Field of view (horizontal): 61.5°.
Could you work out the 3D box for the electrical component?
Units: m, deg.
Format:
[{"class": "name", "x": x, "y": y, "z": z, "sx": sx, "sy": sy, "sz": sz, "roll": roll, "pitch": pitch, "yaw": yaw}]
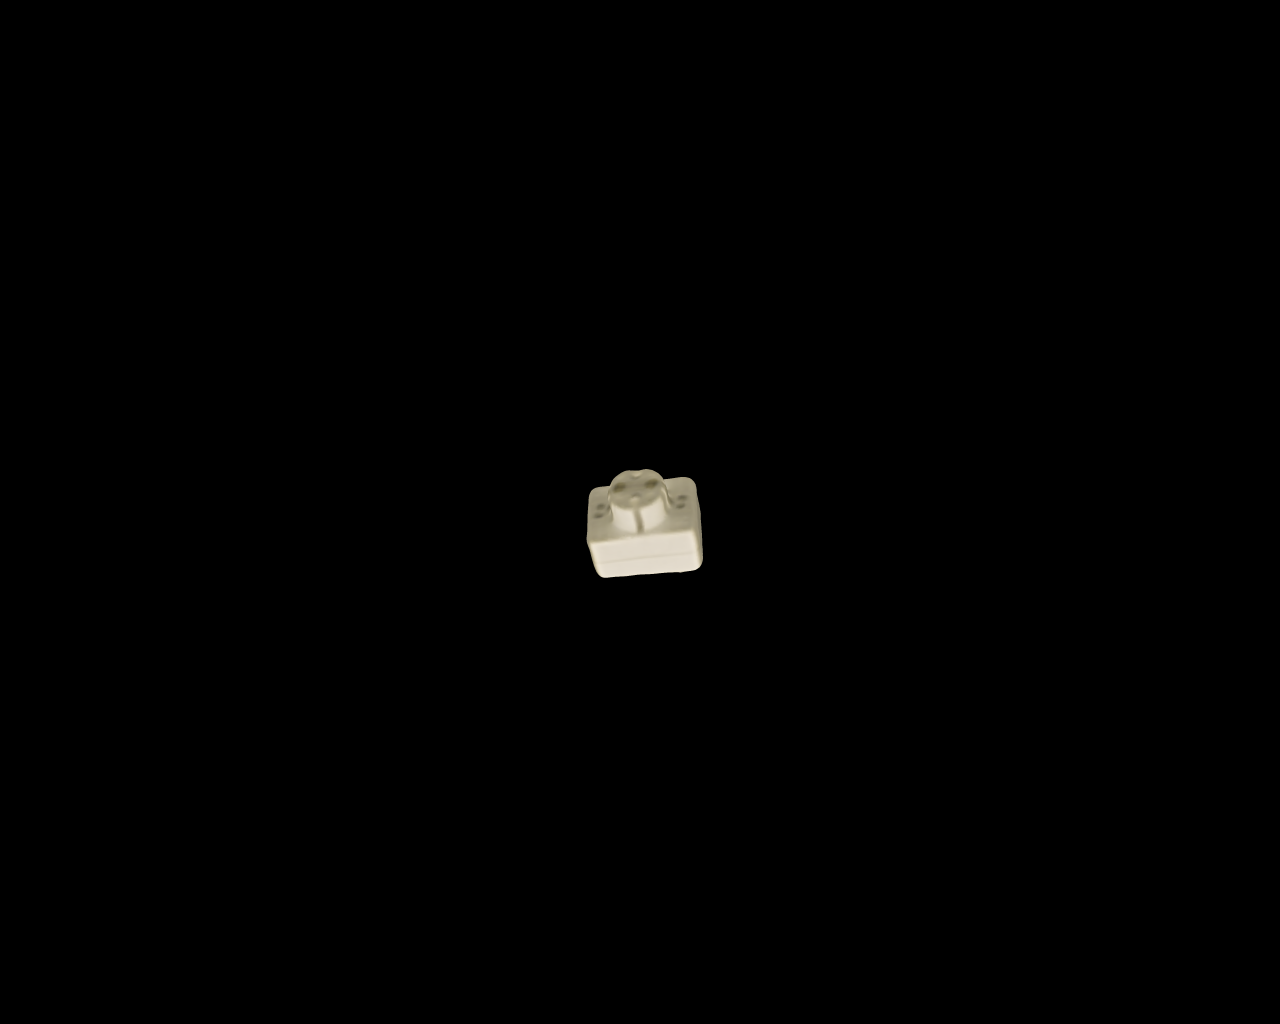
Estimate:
[{"class": "electrical component", "x": 0.001, "y": -0.003, "z": 0.650, "sx": 0.066, "sy": 0.047, "sz": 0.076, "roll": -6, "pitch": -43, "yaw": 7}]
